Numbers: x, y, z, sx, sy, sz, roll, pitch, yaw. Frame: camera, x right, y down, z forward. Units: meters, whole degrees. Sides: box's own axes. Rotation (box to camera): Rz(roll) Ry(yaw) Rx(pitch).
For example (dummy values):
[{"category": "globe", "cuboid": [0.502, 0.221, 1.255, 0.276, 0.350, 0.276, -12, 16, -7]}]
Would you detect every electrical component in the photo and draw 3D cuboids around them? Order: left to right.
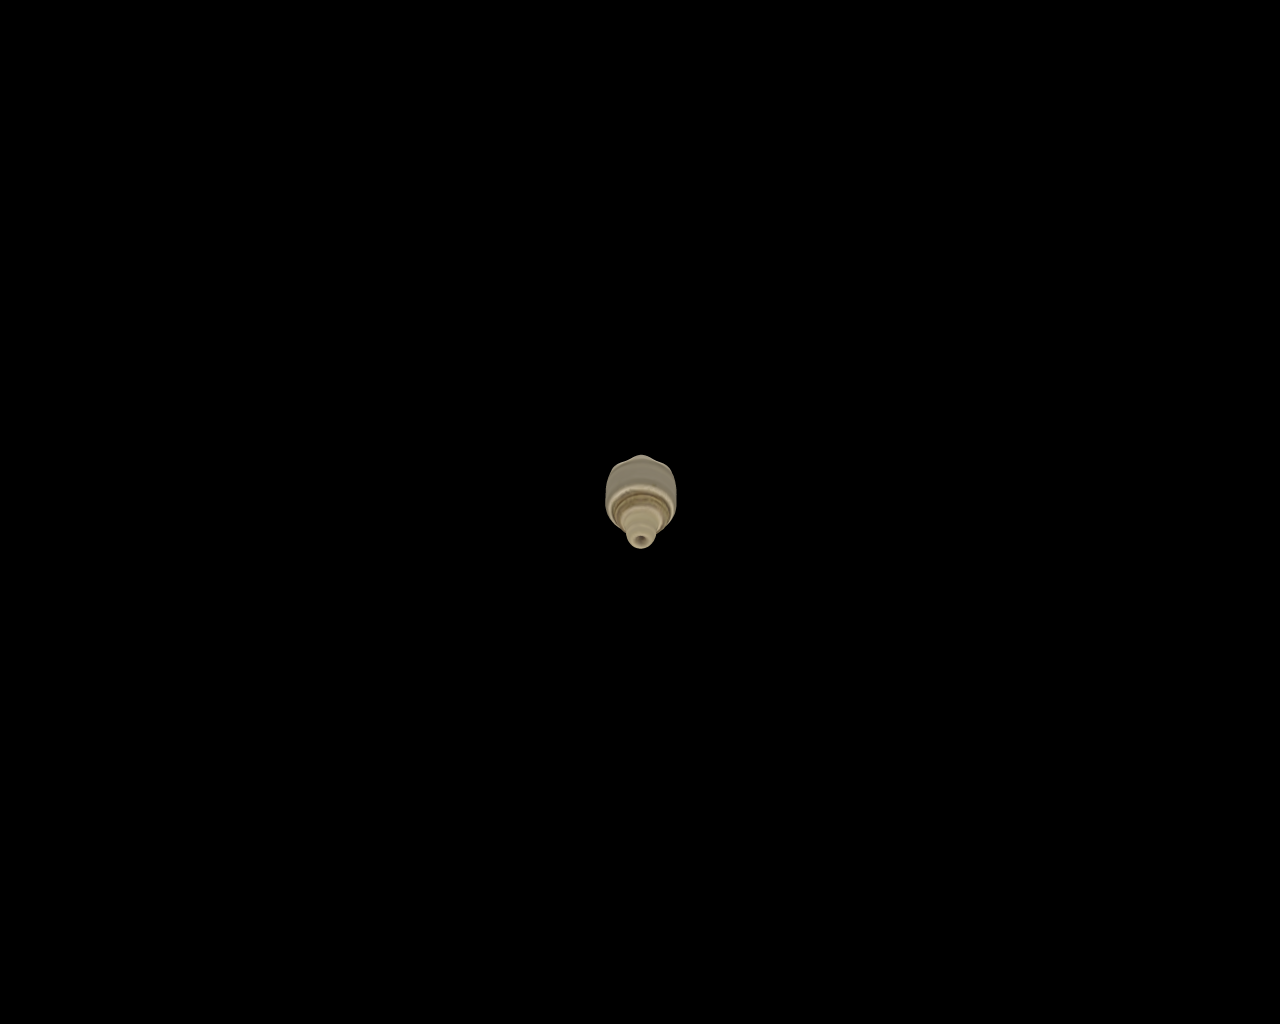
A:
[{"category": "electrical component", "cuboid": [0.001, -0.003, 0.650, 0.043, 0.043, 0.062, 0, 41, 0]}]
